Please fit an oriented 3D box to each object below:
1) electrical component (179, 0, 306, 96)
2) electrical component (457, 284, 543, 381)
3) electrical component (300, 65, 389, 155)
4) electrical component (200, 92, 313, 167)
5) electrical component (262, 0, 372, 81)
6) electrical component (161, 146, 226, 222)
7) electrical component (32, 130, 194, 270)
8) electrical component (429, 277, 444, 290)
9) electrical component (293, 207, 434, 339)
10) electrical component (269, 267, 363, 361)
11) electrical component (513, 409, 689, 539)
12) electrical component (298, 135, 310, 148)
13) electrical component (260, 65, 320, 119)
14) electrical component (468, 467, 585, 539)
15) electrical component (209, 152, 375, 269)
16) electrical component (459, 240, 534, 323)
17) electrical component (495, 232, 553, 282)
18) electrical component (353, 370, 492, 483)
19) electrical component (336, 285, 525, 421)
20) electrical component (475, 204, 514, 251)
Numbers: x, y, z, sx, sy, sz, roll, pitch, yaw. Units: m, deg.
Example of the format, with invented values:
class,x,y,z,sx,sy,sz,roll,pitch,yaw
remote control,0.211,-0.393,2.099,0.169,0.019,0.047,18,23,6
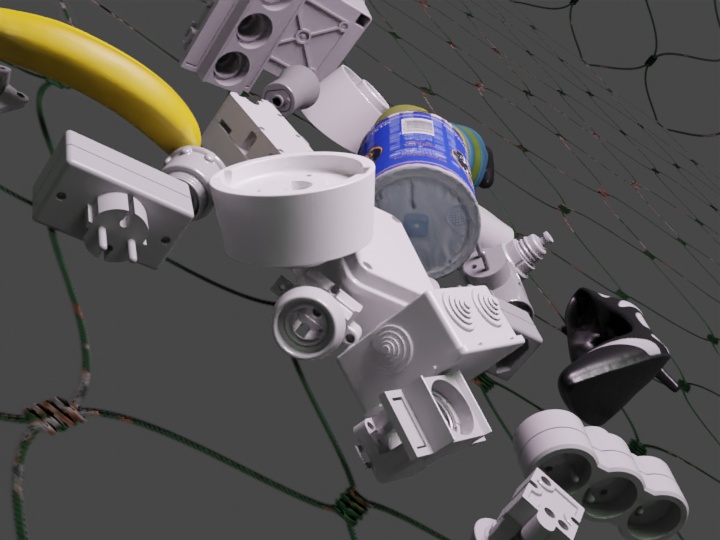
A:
class,x,y,z,sx,sy,sz,roll,pitch,yaw
electrical component,-0.107,-0.230,0.977,0.079,0.121,0.063,15,29,-44
electrical component,0.097,0.039,0.862,0.066,0.047,0.076,25,25,-29
electrical component,-0.007,-0.159,1.098,0.099,0.064,0.099,45,13,-14
electrical component,-0.076,-0.084,0.827,0.050,0.055,0.089,4,40,-54
electrical component,-0.063,-0.251,1.100,0.109,0.108,0.056,24,28,-31
electrical component,-0.118,-0.051,0.720,0.048,0.048,0.062,35,32,-7
electrical component,-0.144,-0.030,0.632,0.083,0.047,0.075,24,26,-30
electrical component,0.051,0.029,0.816,0.055,0.045,0.045,25,26,-28
electrical component,0.000,0.000,0.778,0.078,0.057,0.113,24,26,-31
electrical component,-0.030,0.030,0.691,0.066,0.048,0.055,38,15,0
electrical component,0.168,0.138,0.773,0.138,0.052,0.073,28,24,-22
electrical component,-0.075,-0.110,0.908,0.061,0.035,0.035,36,22,4
electrical component,-0.068,-0.166,1.020,0.044,0.044,0.065,38,27,-1
electrical component,0.096,0.154,0.628,0.048,0.055,0.066,41,22,8
electrical component,-0.042,-0.035,0.707,0.108,0.060,0.108,-4,20,2
electrical component,0.113,0.008,0.923,0.077,0.044,0.079,-110,177,-52
electrical component,0.143,-0.009,0.993,0.040,0.078,0.040,44,23,-24
electrical component,0.035,0.094,0.638,0.081,0.064,0.042,2,57,-55
electrical component,0.044,0.052,0.693,0.100,0.100,0.048,-2,58,-58
electrical component,0.101,-0.047,1.039,0.077,0.043,0.079,28,21,-22
